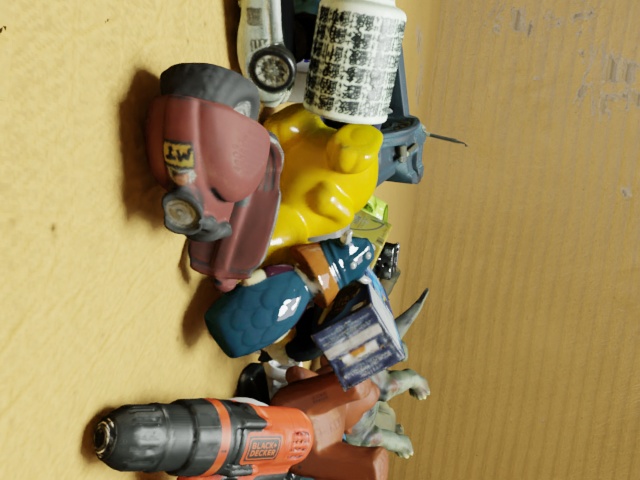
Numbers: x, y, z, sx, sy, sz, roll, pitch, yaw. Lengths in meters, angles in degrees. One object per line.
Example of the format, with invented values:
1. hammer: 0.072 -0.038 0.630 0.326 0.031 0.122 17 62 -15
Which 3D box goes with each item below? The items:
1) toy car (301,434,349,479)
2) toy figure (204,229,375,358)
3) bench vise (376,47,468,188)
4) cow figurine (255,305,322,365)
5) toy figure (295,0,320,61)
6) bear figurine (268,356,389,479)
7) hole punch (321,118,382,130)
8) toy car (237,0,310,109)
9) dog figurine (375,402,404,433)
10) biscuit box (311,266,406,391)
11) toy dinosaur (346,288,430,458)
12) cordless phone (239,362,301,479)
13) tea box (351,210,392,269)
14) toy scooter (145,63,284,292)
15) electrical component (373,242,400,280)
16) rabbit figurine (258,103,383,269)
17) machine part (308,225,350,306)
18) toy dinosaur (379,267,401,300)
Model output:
1. toy car: -0.027 0.271 0.707 0.103 0.109 0.161 -59 178 1
2. toy figure: -0.022 0.038 0.453 0.154 0.058 0.064 -32 147 -22
3. bench vise: 0.108 -0.189 0.807 0.223 0.129 0.240 -29 123 -37
4. cow figurine: -0.036 0.091 0.537 0.167 0.098 0.068 36 70 -75
5. toy figure: 0.011 -0.264 0.561 0.082 0.089 0.180 89 24 -61
6. bear figurine: 0.026 0.186 0.594 0.195 0.132 0.120 4 73 -65
7. hole punch: 0.037 -0.171 0.680 0.116 0.092 0.142 -72 171 -46
8. toy car: -0.043 -0.204 0.426 0.073 0.056 0.201 -76 168 -48
9. dog figurine: 0.074 0.348 1.004 0.190 0.172 0.121 61 28 -80
10. biscuit box: 0.033 0.069 0.537 0.059 0.063 0.203 58 7 -9
11. toy dinosaur: 0.066 0.254 0.867 0.192 0.131 0.404 21 75 -36
12. cordless phone: -0.072 0.231 0.556 0.146 0.089 0.184 -20 106 -73
13. tea box: 0.034 0.049 0.763 0.098 0.068 0.169 -50 164 -67
14. toy scooter: -0.070 -0.031 0.380 0.184 0.075 0.135 43 57 -79
15. electrical component: 0.073 0.028 0.909 0.134 0.115 0.058 -18 114 -77
16. rabbit figurine: -0.029 -0.028 0.529 0.173 0.122 0.162 -53 161 -35
17. machine part: -0.001 -0.002 0.661 0.079 0.079 0.243 -42 138 -69
18. toy dinosaur: 0.081 0.138 1.052 0.471 0.105 0.198 -27 132 -63
